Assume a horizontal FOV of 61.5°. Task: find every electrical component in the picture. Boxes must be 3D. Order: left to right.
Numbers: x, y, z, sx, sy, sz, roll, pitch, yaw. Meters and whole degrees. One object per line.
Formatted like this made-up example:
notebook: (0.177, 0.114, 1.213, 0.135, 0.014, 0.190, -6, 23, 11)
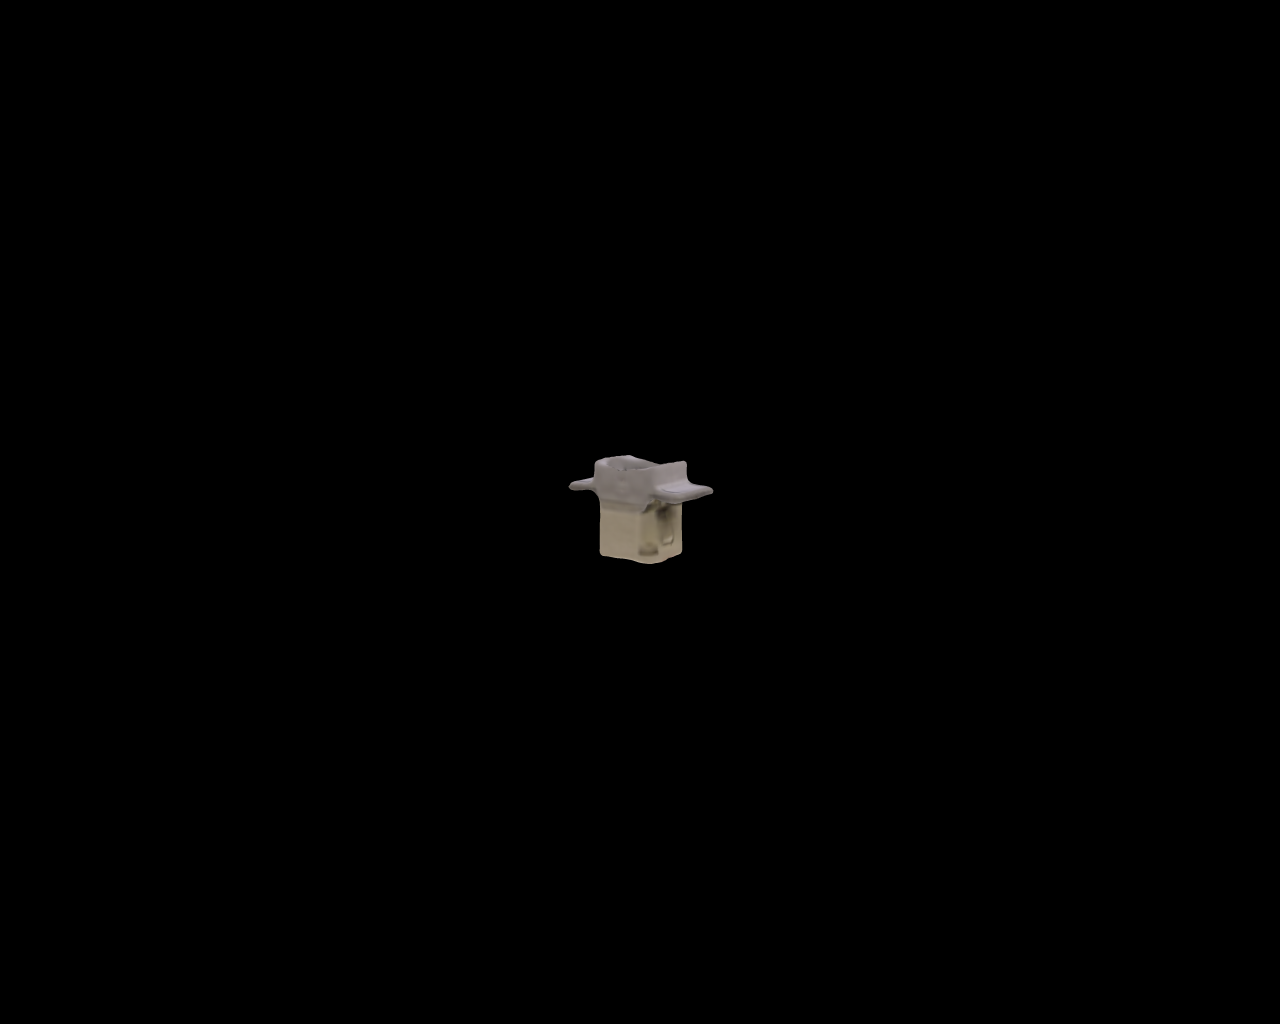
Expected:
electrical component: (0.001, -0.003, 0.650, 0.081, 0.063, 0.042, 8, 14, 35)
